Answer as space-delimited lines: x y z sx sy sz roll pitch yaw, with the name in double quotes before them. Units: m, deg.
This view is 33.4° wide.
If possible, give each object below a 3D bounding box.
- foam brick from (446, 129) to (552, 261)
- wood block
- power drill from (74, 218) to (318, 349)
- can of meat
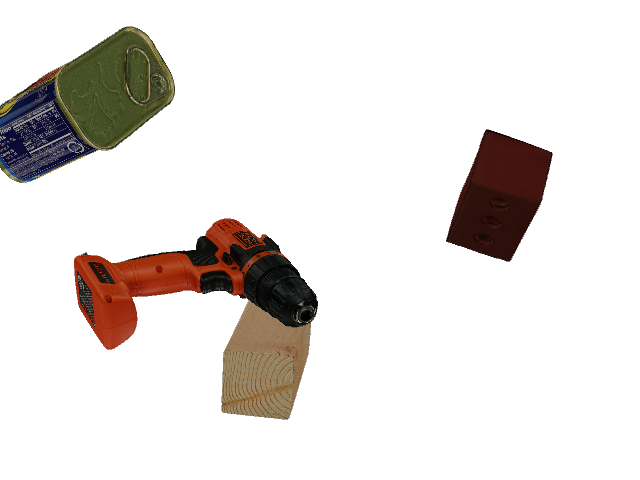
"foam brick" 0.131 -0.032 0.782 0.053 0.051 0.078 19 -34 5
"wood block" -0.069 0.152 1.435 0.091 0.090 0.206 5 18 4
"power drill" -0.115 0.043 0.960 0.187 0.057 0.185 -11 26 -26
"can of meat" -0.158 -0.087 0.693 0.084 0.057 0.102 -18 21 35
